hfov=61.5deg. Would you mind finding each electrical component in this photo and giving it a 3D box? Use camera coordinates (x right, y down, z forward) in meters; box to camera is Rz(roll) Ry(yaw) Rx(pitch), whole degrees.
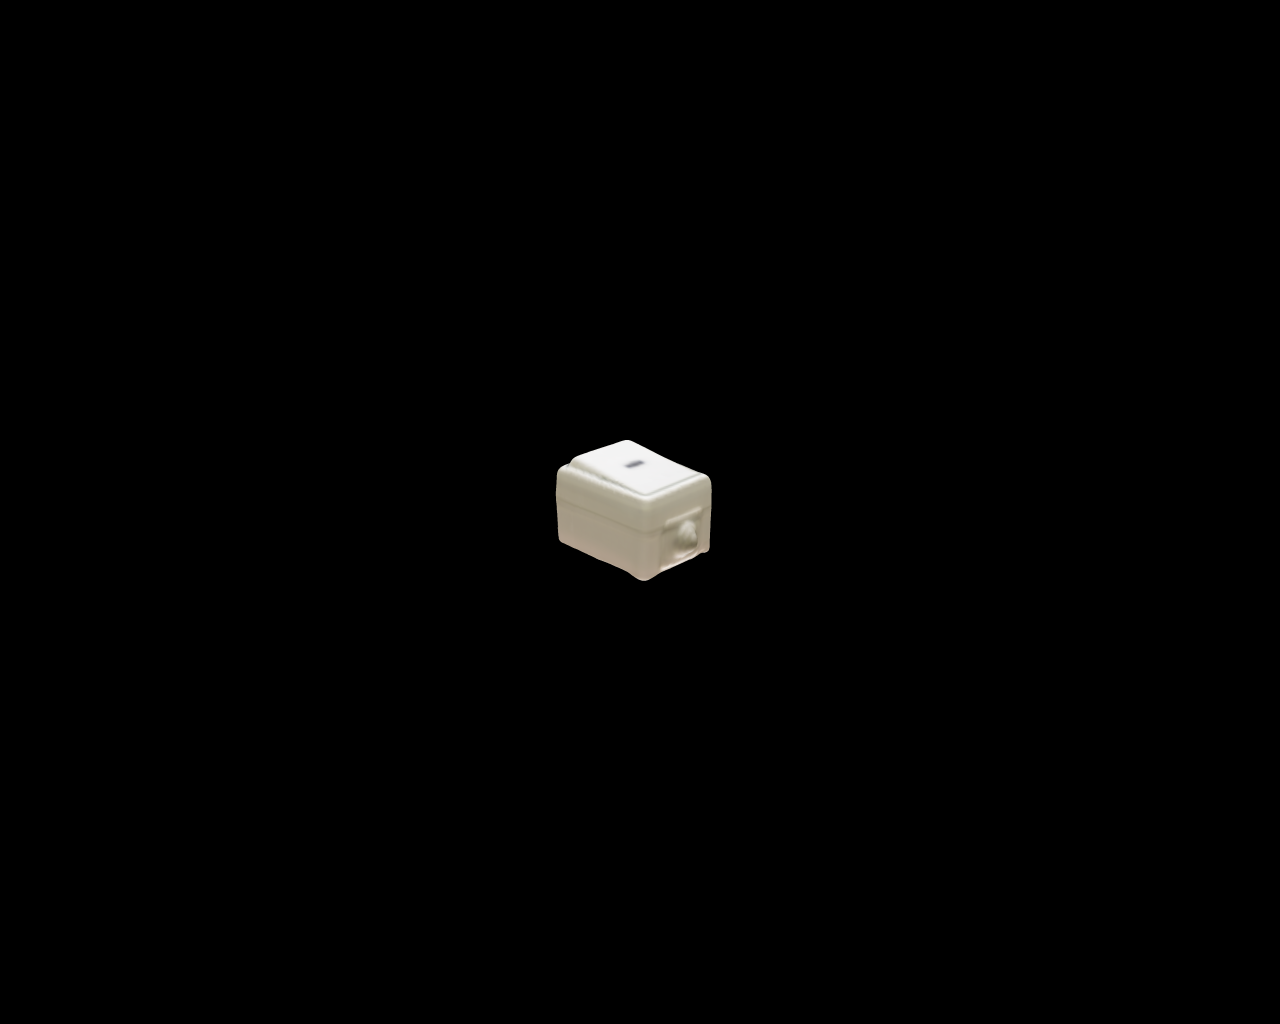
[{"bbox_3d":[0.001,-0.003,0.650,0.062,0.061,0.096,-22,32,-40],"label":"electrical component"}]
